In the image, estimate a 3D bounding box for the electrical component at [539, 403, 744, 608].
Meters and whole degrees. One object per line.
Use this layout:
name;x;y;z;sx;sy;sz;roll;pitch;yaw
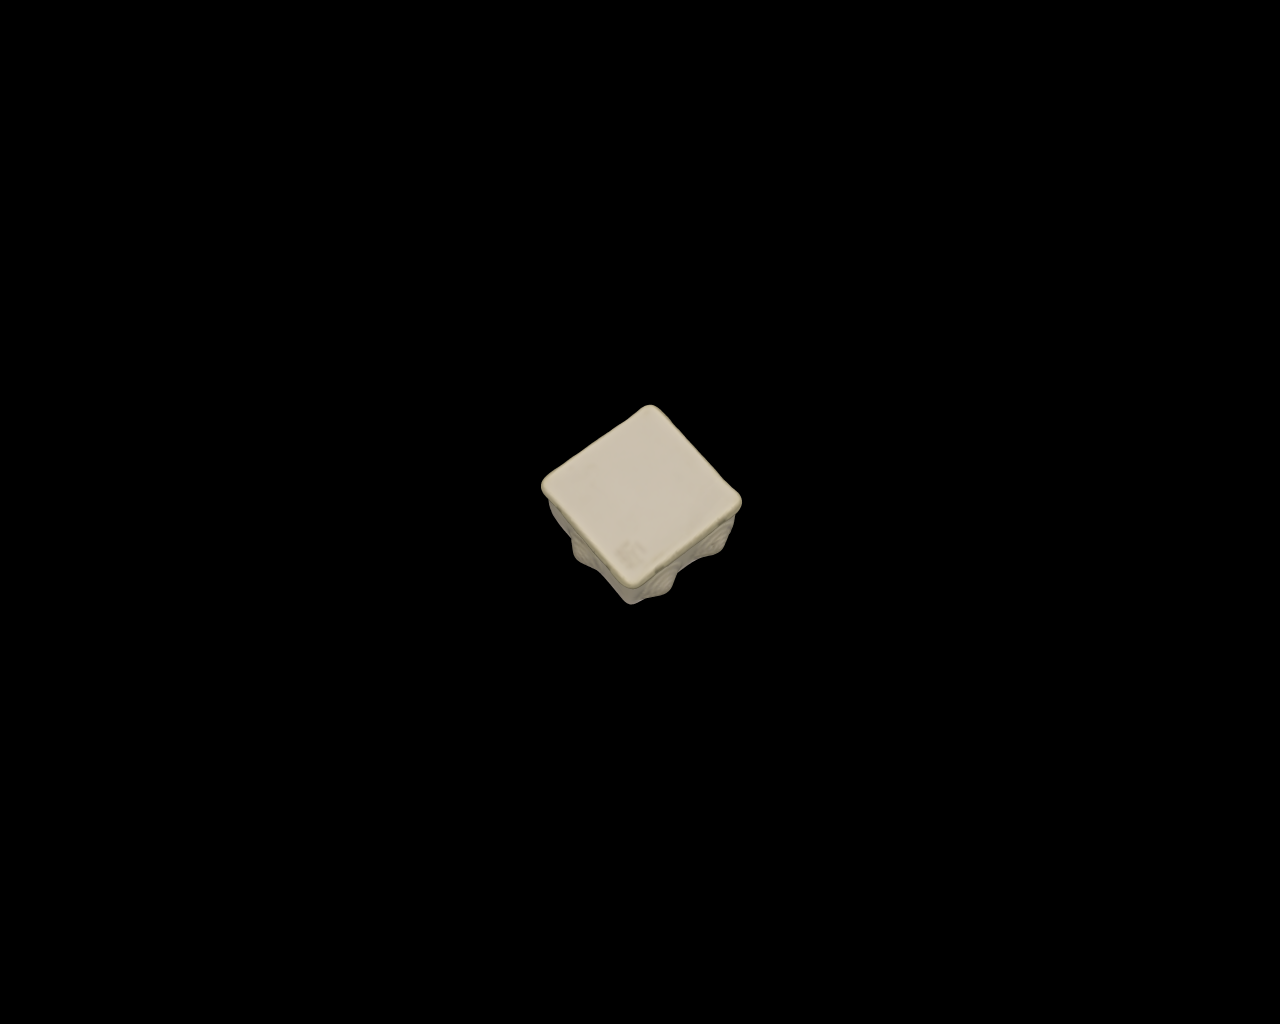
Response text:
electrical component;0.001;-0.003;0.650;0.100;0.100;0.048;-37;-19;-15
